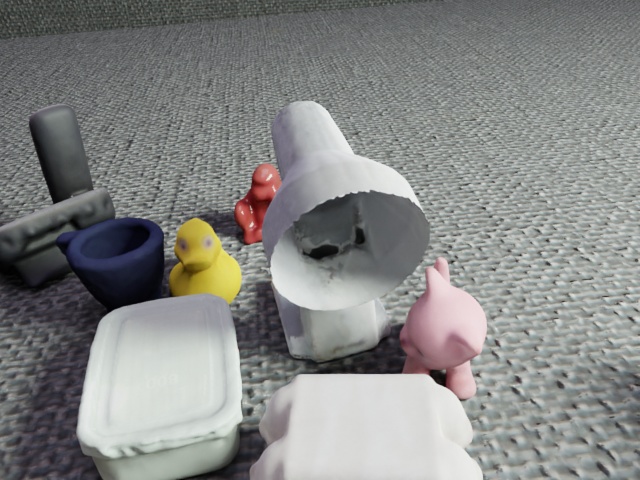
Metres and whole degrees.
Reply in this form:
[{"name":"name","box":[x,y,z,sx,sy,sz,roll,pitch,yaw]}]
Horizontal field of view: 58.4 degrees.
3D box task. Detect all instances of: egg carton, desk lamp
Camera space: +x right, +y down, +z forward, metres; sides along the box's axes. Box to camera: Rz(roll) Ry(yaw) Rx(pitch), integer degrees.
[{"name":"egg carton","box":[0.030,0.145,0.390,0.150,0.069,0.107,-2,31,4]},{"name":"desk lamp","box":[0.005,0.002,0.491,0.118,0.214,0.202,-11,31,-10]}]

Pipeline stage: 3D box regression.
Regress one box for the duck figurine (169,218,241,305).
[{"name":"duck figurine","box":[-0.126,0.017,0.607,0.077,0.086,0.104,-8,31,-6]}]

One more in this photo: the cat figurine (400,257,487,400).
[{"name":"cat figurine","box":[0.100,0.065,0.466,0.067,0.118,0.128,2,31,10]}]

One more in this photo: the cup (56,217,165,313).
[{"name":"cup","box":[-0.207,0.036,0.577,0.117,0.095,0.092,7,33,18]}]

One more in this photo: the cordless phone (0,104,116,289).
[{"name":"cordless phone","box":[-0.319,-0.054,0.653,0.093,0.185,0.148,21,39,35]}]

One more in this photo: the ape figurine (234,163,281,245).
[{"name":"ape figurine","box":[-0.066,-0.049,0.704,0.077,0.092,0.076,9,33,21]}]
